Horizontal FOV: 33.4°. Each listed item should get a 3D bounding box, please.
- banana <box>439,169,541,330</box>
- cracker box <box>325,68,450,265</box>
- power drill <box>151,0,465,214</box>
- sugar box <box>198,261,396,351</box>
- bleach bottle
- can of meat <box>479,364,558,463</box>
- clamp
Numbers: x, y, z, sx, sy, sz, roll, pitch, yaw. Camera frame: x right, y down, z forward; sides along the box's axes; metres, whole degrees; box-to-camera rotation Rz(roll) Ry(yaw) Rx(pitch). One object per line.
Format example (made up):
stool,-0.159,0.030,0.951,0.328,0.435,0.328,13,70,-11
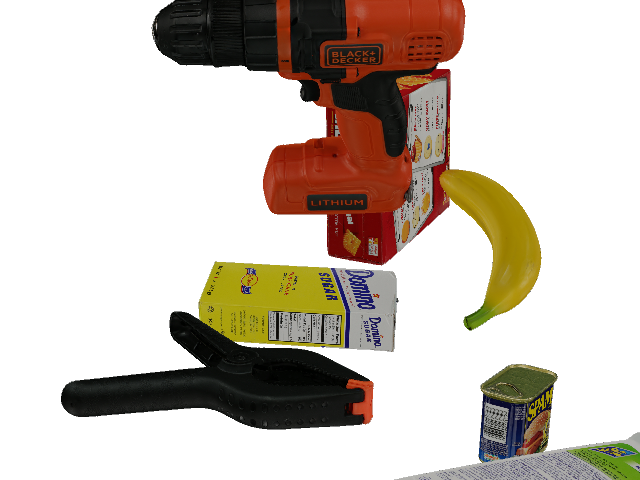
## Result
banana,0.140,-0.005,0.871,0.069,0.037,0.198,-4,37,3
cracker box,0.076,-0.087,1.141,0.072,0.164,0.213,7,21,24
power drill,-0.006,-0.089,0.687,0.184,0.057,0.188,0,-32,1
sugar box,-0.018,0.059,0.984,0.176,0.048,0.093,0,24,4
bleach bottle,0.159,0.161,0.627,0.250,0.068,0.103,-7,20,-22
can of meat,0.207,0.187,1.128,0.058,0.084,0.101,11,16,31
clamp,-0.060,0.097,0.783,0.210,0.036,0.164,5,19,14
